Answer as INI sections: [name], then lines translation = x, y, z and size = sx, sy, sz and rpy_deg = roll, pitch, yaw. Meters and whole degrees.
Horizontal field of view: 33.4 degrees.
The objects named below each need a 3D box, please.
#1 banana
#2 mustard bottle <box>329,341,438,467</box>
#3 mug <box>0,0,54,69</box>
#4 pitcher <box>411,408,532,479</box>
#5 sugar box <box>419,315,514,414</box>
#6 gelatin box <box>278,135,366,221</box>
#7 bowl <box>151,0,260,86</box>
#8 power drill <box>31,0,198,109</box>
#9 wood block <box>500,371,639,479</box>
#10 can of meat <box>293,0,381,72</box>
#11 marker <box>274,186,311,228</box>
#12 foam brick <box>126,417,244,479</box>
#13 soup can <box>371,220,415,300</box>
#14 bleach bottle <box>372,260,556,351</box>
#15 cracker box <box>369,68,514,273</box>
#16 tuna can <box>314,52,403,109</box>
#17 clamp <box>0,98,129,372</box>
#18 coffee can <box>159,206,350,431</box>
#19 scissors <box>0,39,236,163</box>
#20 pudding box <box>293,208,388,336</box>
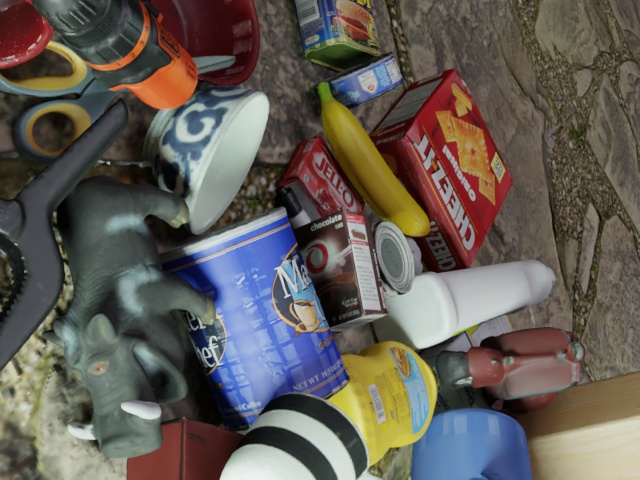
[banana]
translation = 0.056, -0.065, 1.041
size = 0.197, 0.037, 0.069
rpy_deg = 54, 32, -25
[mustard bottle]
translation = 0.058, 0.142, 0.966
size = 0.191, 0.058, 0.096
rpy_deg = -7, 79, -59
[mug]
translation = -0.229, -0.165, 0.666
size = 0.117, 0.093, 0.081
rpy_deg = -3, 67, -21
[pitcher]
translation = 0.140, 0.272, 0.949
size = 0.144, 0.149, 0.242
rpy_deg = 41, 39, -38
[sugar box]
translation = 0.165, 0.135, 1.154
size = 0.175, 0.048, 0.093
rpy_deg = -29, 99, -55
[gelatin box]
translation = 0.003, -0.044, 1.008
size = 0.089, 0.030, 0.073
rpy_deg = 56, 34, -24
[bowl]
translation = -0.119, -0.192, 0.872
size = 0.161, 0.055, 0.162
rpy_deg = 33, 47, -46
[power drill]
translation = -0.148, -0.191, 0.700
size = 0.184, 0.057, 0.188
rpy_deg = 43, 31, -72
[wood block]
translation = 0.258, 0.212, 1.100
size = 0.090, 0.206, 0.090
rpy_deg = 61, 32, -16
[can of meat]
translation = 0.017, -0.227, 1.108
size = 0.101, 0.058, 0.084
rpy_deg = 6, 71, -56
[marker]
translation = -0.006, 0.001, 0.979
size = 0.121, 0.020, 0.020
rpy_deg = 58, 33, -21
[foam brick]
translation = -0.087, 0.158, 0.734
size = 0.078, 0.051, 0.053
rpy_deg = 31, 48, -47
[soup can]
translation = 0.023, 0.028, 0.931
size = 0.068, 0.102, 0.068
rpy_deg = 34, 47, -46
[bleach bottle]
translation = 0.168, 0.056, 1.096
size = 0.250, 0.103, 0.068
rpy_deg = -10, 79, -44
[cracker box]
translation = 0.134, -0.078, 1.195
size = 0.164, 0.072, 0.213
rpy_deg = 60, 33, -16
[tuna can]
translation = 0.040, -0.158, 1.076
size = 0.086, 0.086, 0.034
rpy_deg = -42, 111, -57
[clamp]
translation = -0.207, -0.018, 0.640
size = 0.164, 0.036, 0.210
rpy_deg = 18, 65, -27
[coffee can]
translation = -0.049, 0.058, 0.799
size = 0.102, 0.103, 0.140
rpy_deg = -27, 97, -59
[scissors]
translation = -0.142, -0.099, 0.769
size = 0.201, 0.016, 0.096
rpy_deg = 2, 81, -38
[pudding box]
translation = -0.004, 0.034, 0.875
size = 0.039, 0.114, 0.090
rpy_deg = 8, 66, -51
